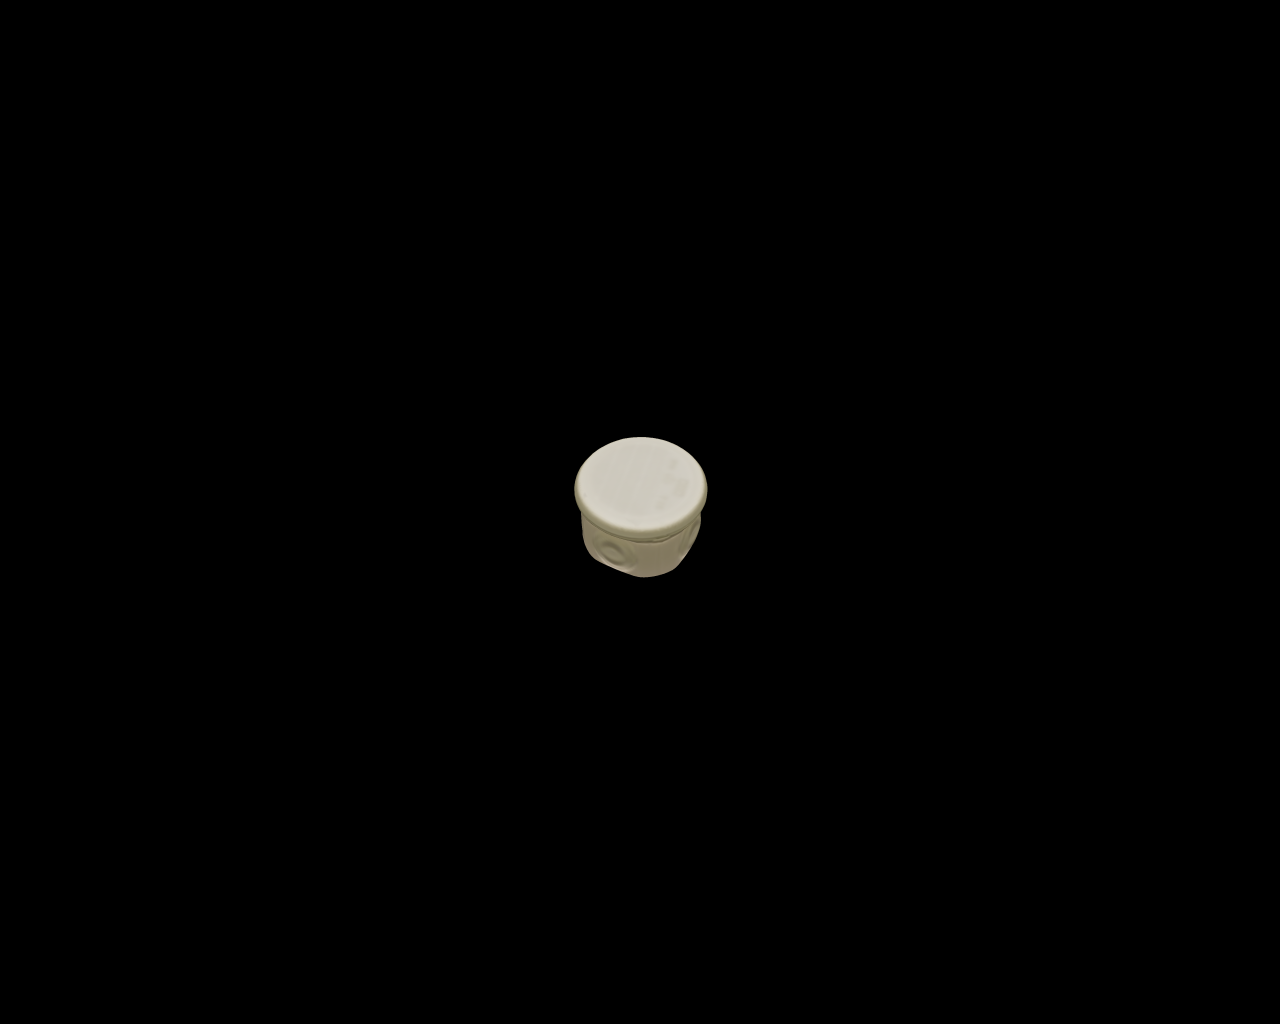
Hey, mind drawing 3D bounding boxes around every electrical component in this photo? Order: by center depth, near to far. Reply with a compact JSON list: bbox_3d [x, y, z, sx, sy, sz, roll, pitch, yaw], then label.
[{"bbox_3d":[0.001,-0.003,0.650,0.080,0.080,0.050,0,-41,0],"label":"electrical component"}]
